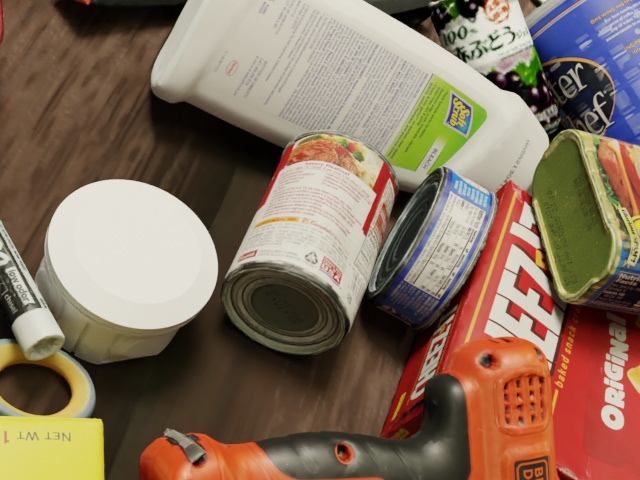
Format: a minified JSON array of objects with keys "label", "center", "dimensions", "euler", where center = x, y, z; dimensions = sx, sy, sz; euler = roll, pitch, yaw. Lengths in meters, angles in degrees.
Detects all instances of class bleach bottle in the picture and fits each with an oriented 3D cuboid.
[{"label":"bleach bottle","center":[0.035,-0.073,0.622],"dimensions":[0.250,0.103,0.068],"euler":[27,16,-19]}]

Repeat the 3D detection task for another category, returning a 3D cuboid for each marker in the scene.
[{"label":"marker","center":[-0.151,0.003,0.491],"dimensions":[0.020,0.020,0.121],"euler":[-15,58,-36]}]

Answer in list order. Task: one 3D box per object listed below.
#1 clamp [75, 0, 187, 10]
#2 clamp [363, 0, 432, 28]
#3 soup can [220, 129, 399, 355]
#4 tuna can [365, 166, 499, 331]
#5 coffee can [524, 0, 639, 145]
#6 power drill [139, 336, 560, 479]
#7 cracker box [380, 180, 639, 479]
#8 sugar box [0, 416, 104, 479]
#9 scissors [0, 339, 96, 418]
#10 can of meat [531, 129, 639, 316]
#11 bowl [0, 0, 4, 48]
[{"label":"clamp","center":[-0.072,-0.211,0.632],"dimensions":[0.209,0.164,0.036],"euler":[-37,40,-27]},{"label":"clamp","center":[0.017,-0.121,0.674],"dimensions":[0.171,0.039,0.120],"euler":[4,51,-31]},{"label":"soup can","center":[-0.004,0.001,0.555],"dimensions":[0.068,0.069,0.102],"euler":[29,49,-8]},{"label":"tuna can","center":[0.059,0.004,0.576],"dimensions":[0.033,0.086,0.086],"euler":[29,48,-6]},{"label":"coffee can","center":[0.205,-0.102,0.711],"dimensions":[0.102,0.103,0.140],"euler":[-25,81,-39]},{"label":"power drill","center":[0.022,0.140,0.451],"dimensions":[0.187,0.057,0.184],"euler":[-4,91,-24]},{"label":"cracker box","center":[0.159,0.087,0.583],"dimensions":[0.213,0.072,0.164],"euler":[31,48,-6]},{"label":"sugar box","center":[-0.124,0.153,0.381],"dimensions":[0.093,0.048,0.176],"euler":[5,61,-27]},{"label":"scissors","center":[-0.180,0.043,0.459],"dimensions":[0.202,0.016,0.096],"euler":[42,46,3]},{"label":"can of meat","center":[0.167,-0.007,0.570],"dimensions":[0.083,0.058,0.102],"euler":[10,49,-21]},{"label":"bowl","center":[-0.236,-0.101,0.504],"dimensions":[0.162,0.055,0.162],"euler":[15,52,-20]}]
